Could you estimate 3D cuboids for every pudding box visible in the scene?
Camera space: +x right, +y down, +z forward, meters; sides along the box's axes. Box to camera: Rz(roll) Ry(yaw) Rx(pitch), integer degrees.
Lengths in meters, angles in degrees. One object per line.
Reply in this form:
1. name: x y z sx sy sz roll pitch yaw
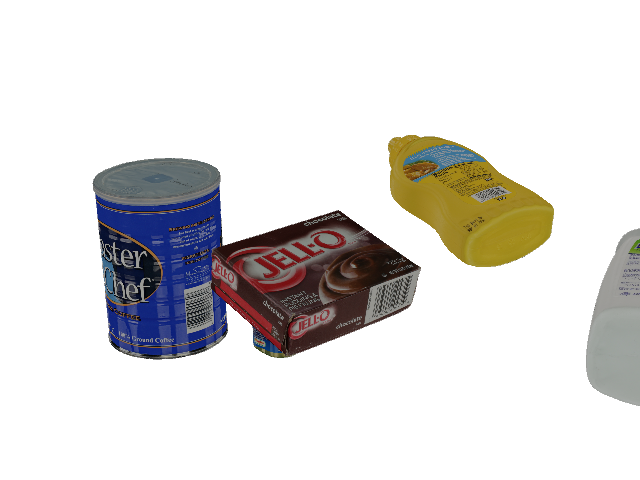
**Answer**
1. pudding box: -0.004 0.026 0.718 0.113 0.039 0.090 -16 38 -36

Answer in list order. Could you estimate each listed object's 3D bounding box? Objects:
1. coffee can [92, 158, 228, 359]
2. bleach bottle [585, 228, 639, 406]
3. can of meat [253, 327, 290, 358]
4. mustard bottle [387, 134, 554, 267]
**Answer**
1. coffee can: -0.131 0.013 0.886 0.103 0.140 0.103 -1 22 0
2. bleach bottle: 0.250 0.037 0.746 0.103 0.068 0.250 9 20 19
3. can of meat: -0.026 0.067 1.121 0.058 0.084 0.101 18 26 40
4. mustard bottle: 0.119 -0.048 0.981 0.096 0.058 0.192 -19 38 -22
